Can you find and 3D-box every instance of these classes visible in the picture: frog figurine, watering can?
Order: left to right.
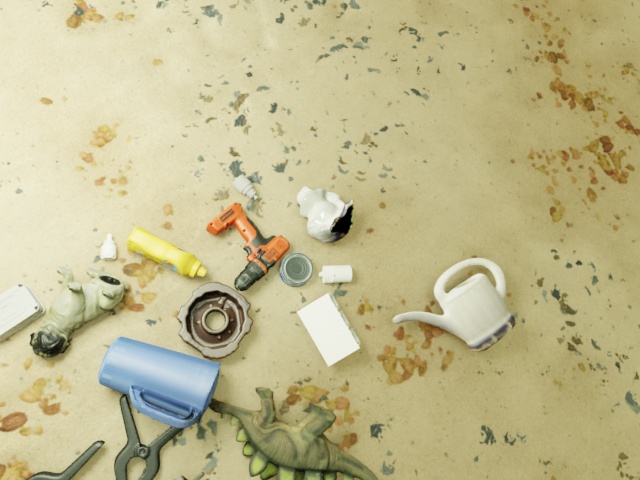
[{"bbox_3d":[0.004,-0.068,1.355,0.160,0.121,0.139,21,76,32],"label":"frog figurine"},{"bbox_3d":[0.368,0.192,1.341,0.351,0.102,0.225,-31,83,-20],"label":"watering can"}]
